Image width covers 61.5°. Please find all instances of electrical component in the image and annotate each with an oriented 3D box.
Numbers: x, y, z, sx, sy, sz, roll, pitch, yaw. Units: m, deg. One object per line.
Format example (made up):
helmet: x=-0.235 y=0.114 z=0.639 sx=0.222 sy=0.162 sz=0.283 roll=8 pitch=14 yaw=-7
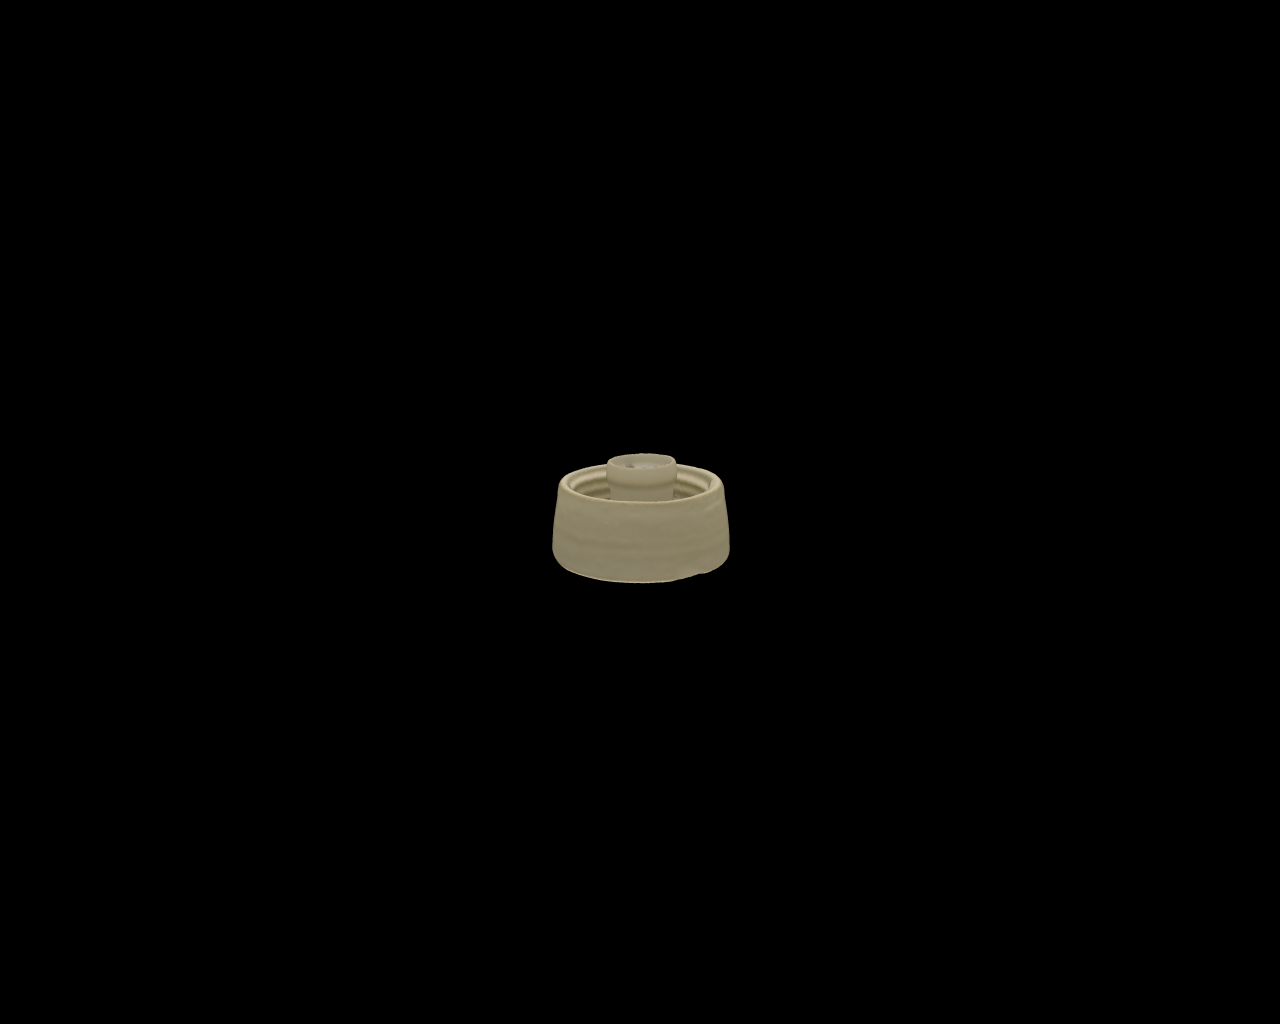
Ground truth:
electrical component: x=0.001 y=-0.003 z=0.650 sx=0.108 sy=0.060 sz=0.108 roll=0 pitch=16 yaw=0
